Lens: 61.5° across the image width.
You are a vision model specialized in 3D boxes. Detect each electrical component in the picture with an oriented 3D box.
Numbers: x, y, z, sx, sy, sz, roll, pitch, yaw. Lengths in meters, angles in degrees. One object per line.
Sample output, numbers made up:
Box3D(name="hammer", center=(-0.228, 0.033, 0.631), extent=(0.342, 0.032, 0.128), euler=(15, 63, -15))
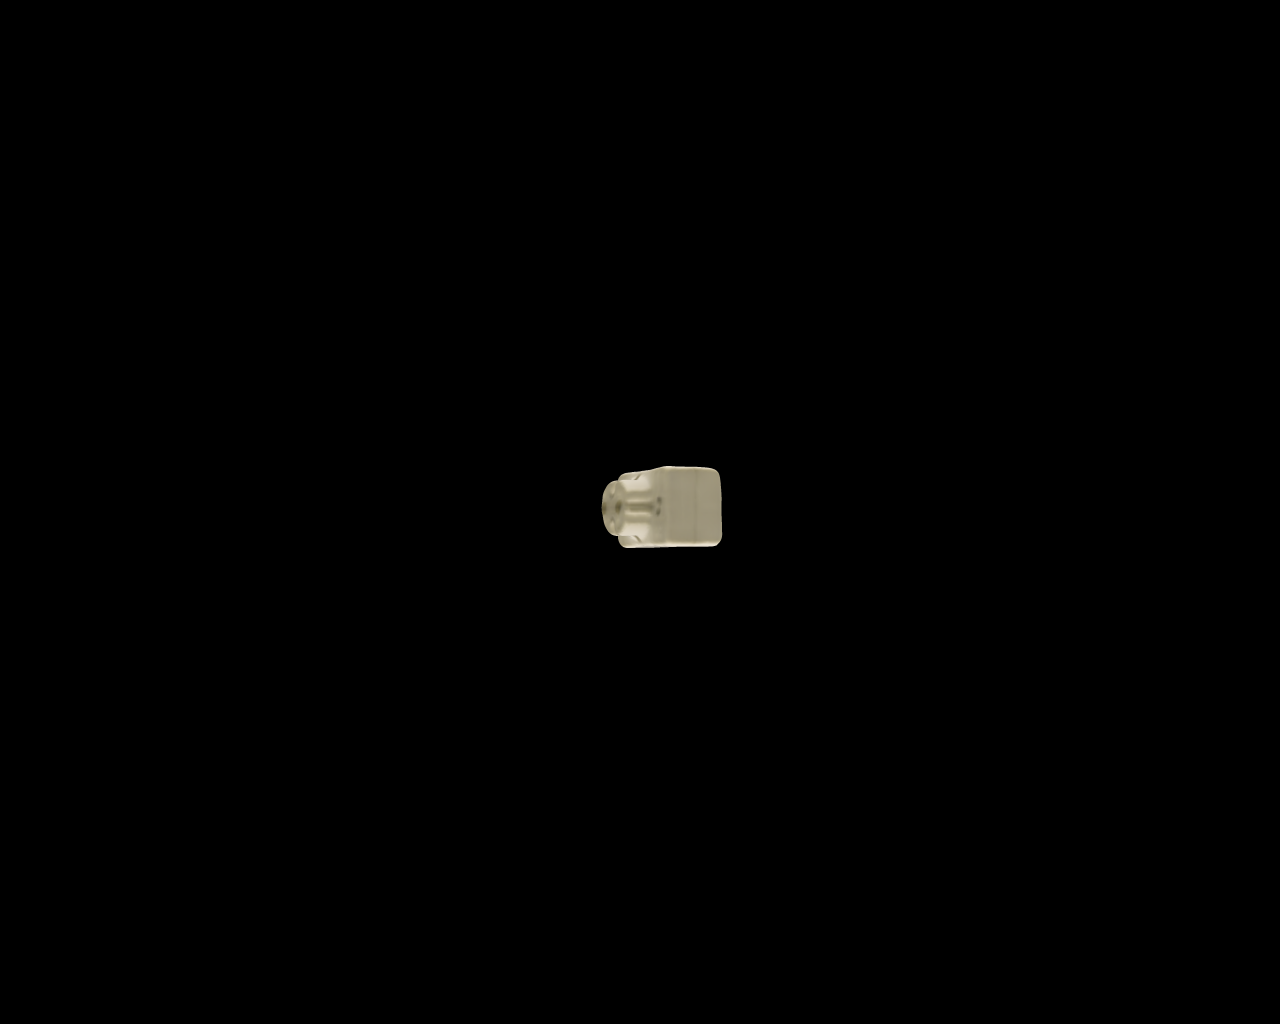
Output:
Box3D(name="electrical component", center=(0.001, -0.003, 0.650), extent=(0.077, 0.047, 0.065), euler=(1, -2, -28))
